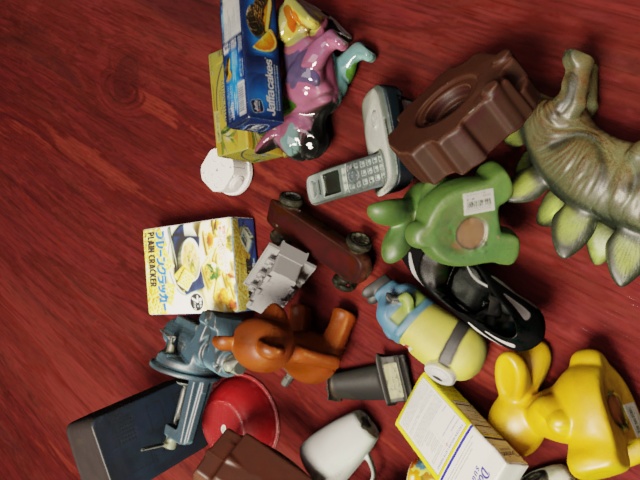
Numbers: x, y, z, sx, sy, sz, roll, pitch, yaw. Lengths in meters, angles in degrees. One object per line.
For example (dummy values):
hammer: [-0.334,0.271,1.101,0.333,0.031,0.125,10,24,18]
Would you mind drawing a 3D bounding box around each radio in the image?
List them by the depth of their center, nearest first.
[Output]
radio: [-0.294,0.327,0.907,0.073,0.229,0.131,-20,85,31]

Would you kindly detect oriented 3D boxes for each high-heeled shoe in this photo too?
high-heeled shoe: [0.164,0.052,0.672,0.249,0.145,0.086,32,106,25]

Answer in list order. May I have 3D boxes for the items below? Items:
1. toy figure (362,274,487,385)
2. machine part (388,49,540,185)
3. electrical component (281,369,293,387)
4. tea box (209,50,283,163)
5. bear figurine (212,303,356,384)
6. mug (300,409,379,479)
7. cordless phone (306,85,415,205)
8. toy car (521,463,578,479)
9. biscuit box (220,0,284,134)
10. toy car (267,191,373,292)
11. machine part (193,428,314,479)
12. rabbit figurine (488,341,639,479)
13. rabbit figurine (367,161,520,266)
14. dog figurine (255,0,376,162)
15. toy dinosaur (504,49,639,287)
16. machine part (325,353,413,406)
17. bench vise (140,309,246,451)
toy figure: [0.140,0.116,0.726,0.180,0.082,0.089,46,114,25]
machine part: [0.159,-0.145,0.626,0.179,0.179,0.056,-35,115,27]
electrical component: [-0.048,0.189,0.874,0.063,0.021,0.094,40,109,25]
tea box: [-0.119,-0.216,0.871,0.068,0.098,0.169,-9,87,32]
bear figurine: [-0.047,0.131,0.755,0.120,0.195,0.132,-1,64,34]
mug: [0.040,0.310,0.789,0.107,0.080,0.110,-48,61,14]
cordless phone: [0.053,-0.128,0.778,0.184,0.088,0.146,-13,84,35]
toy car: [0.245,0.354,0.679,0.201,0.056,0.073,-44,75,25]
biscuit box: [-0.097,-0.255,0.761,0.059,0.063,0.202,-11,82,51]
toy car: [-0.002,-0.002,0.827,0.202,0.053,0.089,33,127,28]
machine part: [-0.087,0.383,0.801,0.202,0.087,0.200,32,141,12]
rabbit figurine: [0.266,0.204,0.634,0.173,0.122,0.162,-39,67,45]
rabbit figurine: [0.146,-0.024,0.674,0.159,0.170,0.121,-21,106,-2]
dog figurine: [-0.034,-0.228,0.816,0.192,0.108,0.219,46,115,22]
toy dinosaur: [0.342,-0.059,0.593,0.472,0.105,0.198,46,120,32]
machine part: [0.071,0.211,0.794,0.139,0.039,0.084,-19,89,28]
bench vise: [-0.199,0.228,0.874,0.224,0.128,0.240,12,85,36]
